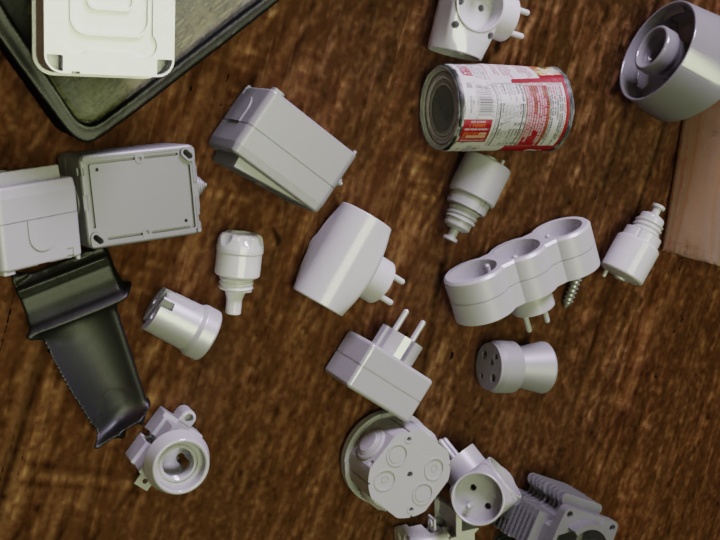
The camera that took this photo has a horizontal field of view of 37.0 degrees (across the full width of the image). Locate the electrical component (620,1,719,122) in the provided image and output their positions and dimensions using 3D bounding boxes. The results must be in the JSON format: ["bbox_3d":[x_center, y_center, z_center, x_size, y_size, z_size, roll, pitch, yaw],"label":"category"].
[{"bbox_3d":[0.267,-0.172,0.893,0.064,0.099,0.099,23,90,-21],"label":"electrical component"}]

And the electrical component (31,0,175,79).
[{"bbox_3d":[-0.152,-0.171,0.636,0.078,0.057,0.113,-2,101,-23],"label":"electrical component"}]

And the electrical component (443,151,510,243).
[{"bbox_3d":[0.089,-0.059,0.863,0.040,0.040,0.078,28,88,-27],"label":"electrical component"}]

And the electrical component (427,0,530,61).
[{"bbox_3d":[0.098,-0.201,0.836,0.079,0.044,0.077,11,96,-27],"label":"electrical component"}]

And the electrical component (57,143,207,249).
[{"bbox_3d":[-0.154,-0.054,0.742,0.096,0.061,0.061,-11,103,-31],"label":"electrical component"}]

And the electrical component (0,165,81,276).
[{"bbox_3d":[-0.235,-0.036,0.689,0.062,0.096,0.061,-19,111,-52],"label":"electrical component"}]

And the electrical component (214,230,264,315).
[{"bbox_3d":[-0.091,0.003,0.794,0.035,0.035,0.061,2,102,-26],"label":"electrical component"}]

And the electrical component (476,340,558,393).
[{"bbox_3d":[0.132,0.082,0.911,0.055,0.045,0.045,3,99,-25],"label":"electrical component"}]

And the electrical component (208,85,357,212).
[{"bbox_3d":[-0.054,-0.081,0.779,0.096,0.062,0.061,36,84,-27],"label":"electrical component"}]

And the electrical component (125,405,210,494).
[{"bbox_3d":[-0.138,0.135,0.787,0.048,0.055,0.066,39,83,-26],"label":"electrical component"}]

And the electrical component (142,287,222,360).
[{"bbox_3d":[-0.130,0.038,0.781,0.046,0.040,0.040,30,87,-22],"label":"electrical component"}]

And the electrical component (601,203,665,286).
[{"bbox_3d":[0.244,-0.023,0.945,0.040,0.040,0.078,31,86,-27],"label":"electrical component"}]

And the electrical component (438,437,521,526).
[{"bbox_3d":[0.093,0.172,0.900,0.044,0.077,0.079,-41,76,8],"label":"electrical component"}]

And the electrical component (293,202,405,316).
[{"bbox_3d":[0.000,0.000,0.831,0.079,0.044,0.077,31,86,-27],"label":"electrical component"}]

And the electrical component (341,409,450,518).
[{"bbox_3d":[0.029,0.157,0.874,0.080,0.051,0.080,-5,103,-24],"label":"electrical component"}]

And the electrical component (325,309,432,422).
[{"bbox_3d":[0.024,0.068,0.855,0.066,0.047,0.076,34,85,-27],"label":"electrical component"}]

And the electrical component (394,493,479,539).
[{"bbox_3d":[0.063,0.237,0.912,0.064,0.042,0.081,-6,103,-23],"label":"electrical component"}]

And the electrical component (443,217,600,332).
[{"bbox_3d":[0.140,0.015,0.896,0.138,0.052,0.073,-25,110,-19],"label":"electrical component"}]
